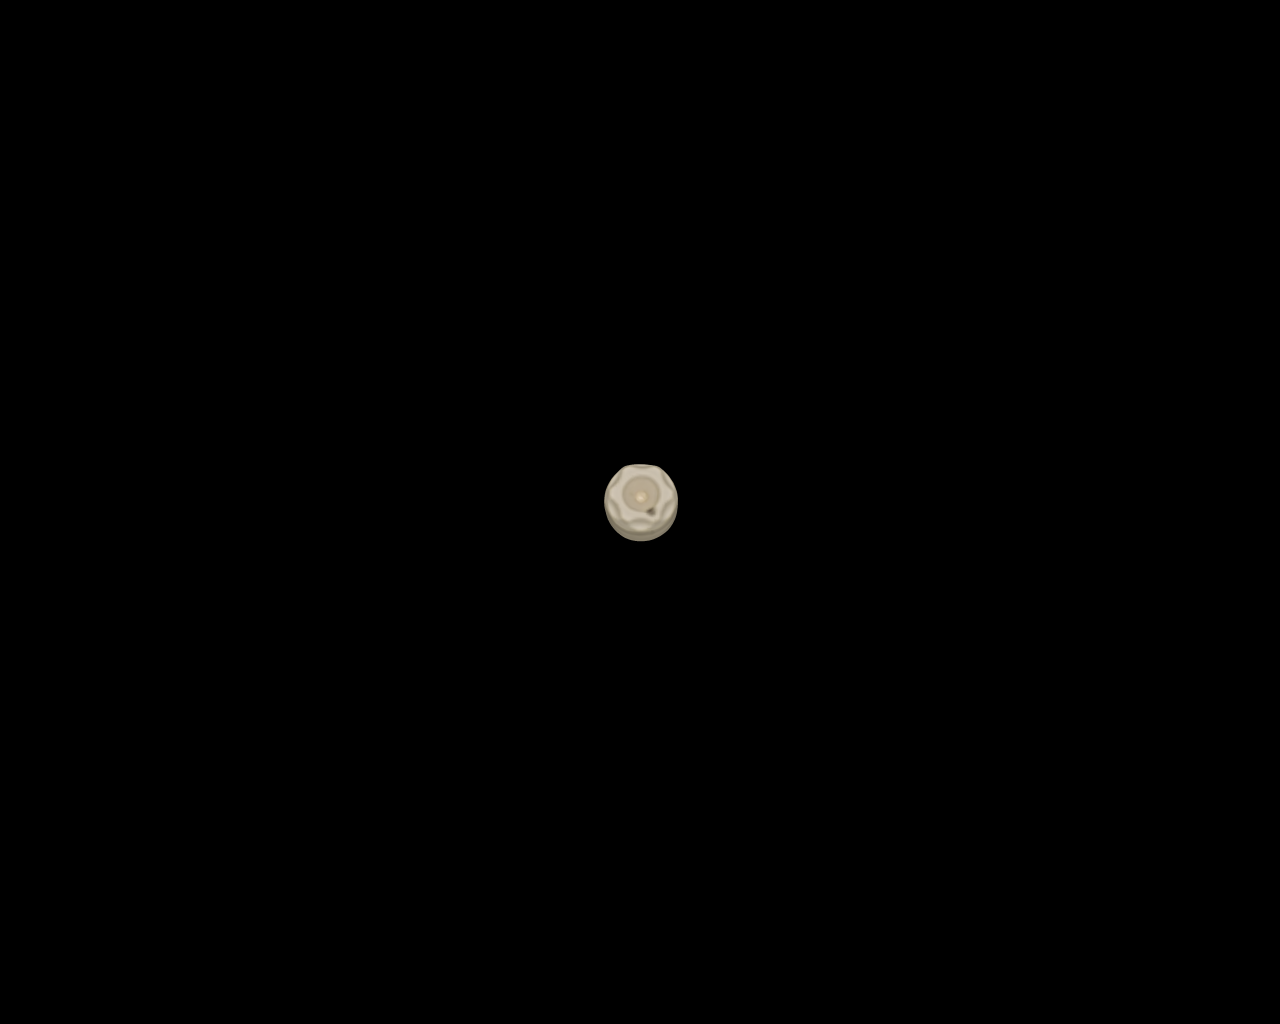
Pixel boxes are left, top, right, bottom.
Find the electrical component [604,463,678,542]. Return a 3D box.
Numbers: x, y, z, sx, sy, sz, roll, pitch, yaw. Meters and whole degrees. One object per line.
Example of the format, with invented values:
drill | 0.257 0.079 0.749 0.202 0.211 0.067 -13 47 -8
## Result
electrical component | 0.001 -0.003 0.650 0.043 0.043 0.062 0 -16 0
